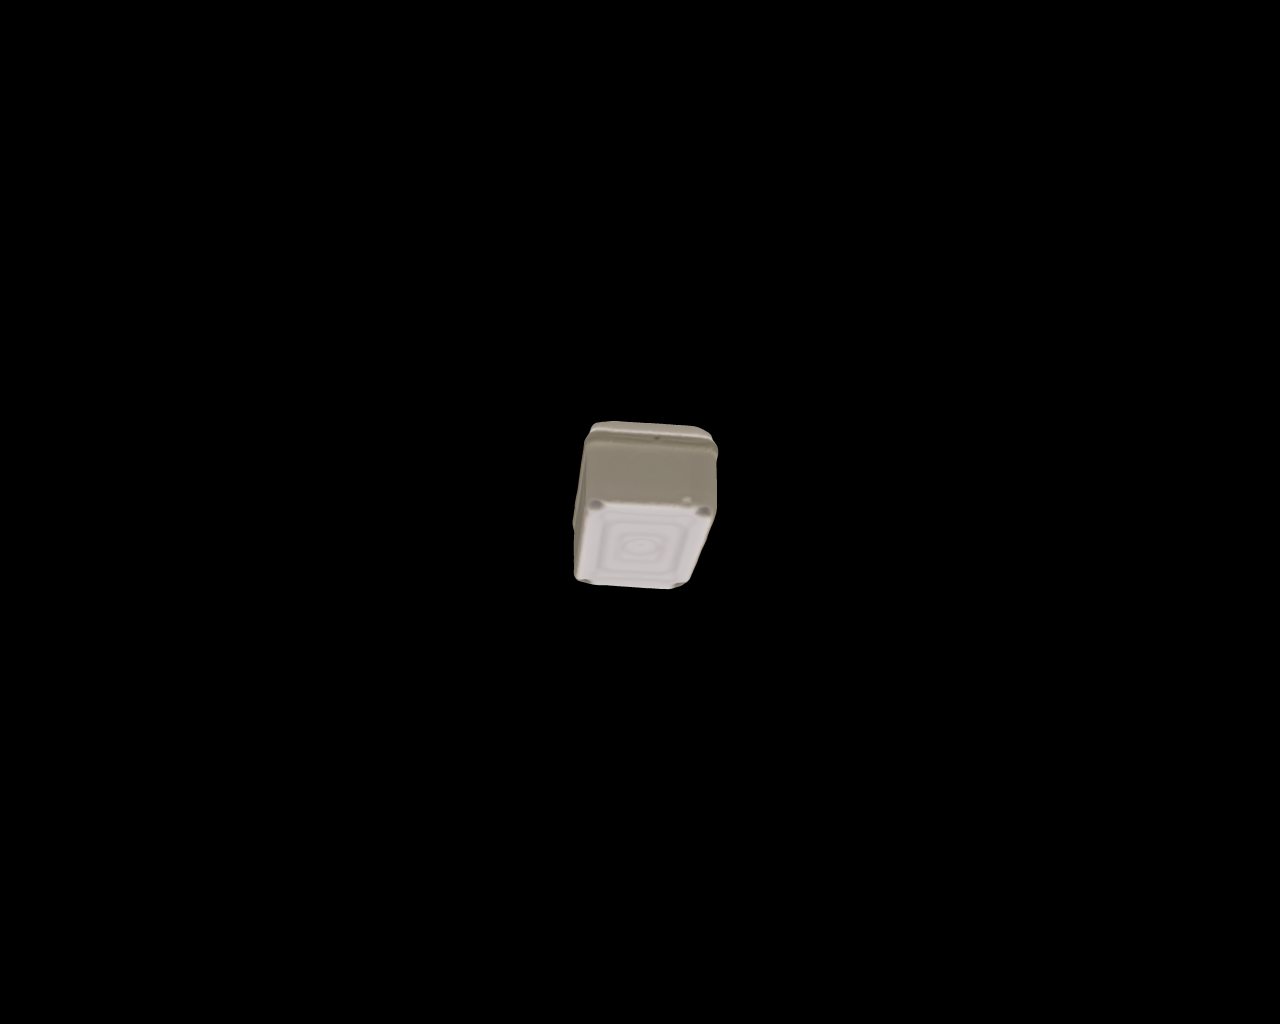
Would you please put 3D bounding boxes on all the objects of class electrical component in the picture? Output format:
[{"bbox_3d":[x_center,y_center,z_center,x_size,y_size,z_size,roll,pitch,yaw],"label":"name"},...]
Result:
[{"bbox_3d":[0.001,-0.003,0.650,0.078,0.057,0.113,4,-29,-6],"label":"electrical component"}]
